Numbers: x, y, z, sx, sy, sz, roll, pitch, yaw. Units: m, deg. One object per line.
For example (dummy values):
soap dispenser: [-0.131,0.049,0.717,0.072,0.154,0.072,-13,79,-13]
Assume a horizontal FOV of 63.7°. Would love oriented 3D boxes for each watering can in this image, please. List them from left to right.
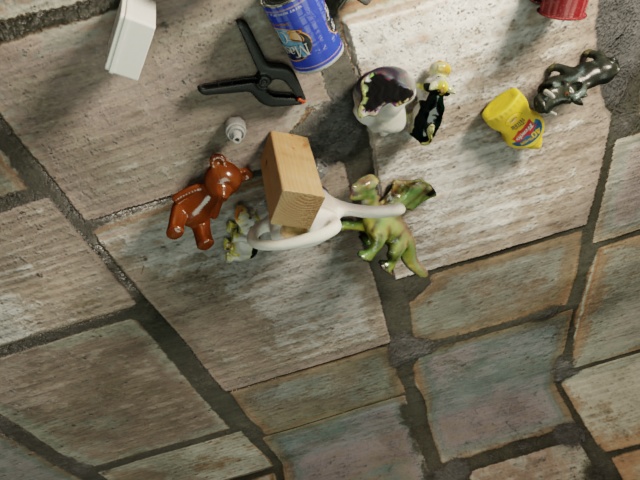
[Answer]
watering can: [0.004,-0.059,1.167,0.348,0.229,0.102,-14,118,-1]

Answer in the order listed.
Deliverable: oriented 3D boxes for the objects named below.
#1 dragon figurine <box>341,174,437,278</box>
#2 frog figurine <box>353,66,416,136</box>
dragon figurine: [0.209,-0.046,1.327,0.407,0.125,0.239,23,116,-35]
frog figurine: [0.139,-0.289,1.080,0.136,0.124,0.159,-38,169,11]
